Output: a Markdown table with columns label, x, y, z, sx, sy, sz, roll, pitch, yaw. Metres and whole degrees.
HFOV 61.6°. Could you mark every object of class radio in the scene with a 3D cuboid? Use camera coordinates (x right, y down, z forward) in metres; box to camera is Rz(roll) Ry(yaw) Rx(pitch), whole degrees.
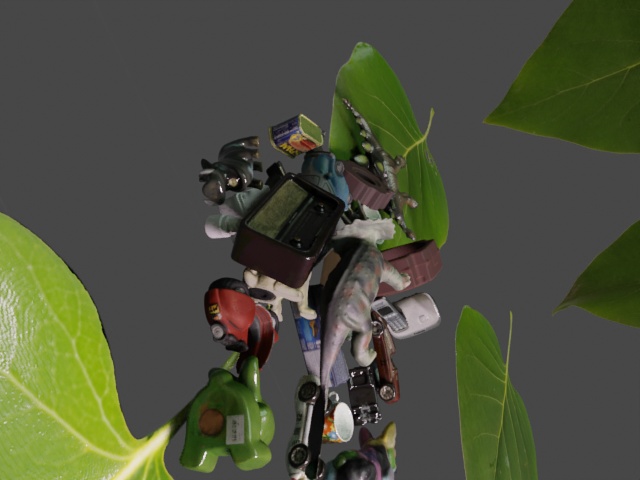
| label | x | y | z | sx | sy | sz | roll | pitch | yaw |
| --- | --- | --- | --- | --- | --- | --- | --- | --- | --- |
| radio | -0.047 | -0.022 | 0.924 | 0.131 | 0.073 | 0.230 | 27 | 35 | 3 |

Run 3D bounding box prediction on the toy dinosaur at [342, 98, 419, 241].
| label | x | y | z | sx | sy | sz | roll | pitch | yaw |
| --- | --- | --- | --- | --- | --- | --- | --- | --- | --- |
| toy dinosaur | 0.184 | -0.208 | 1.623 | 0.198 | 0.105 | 0.471 | -25 | 91 | -59 |

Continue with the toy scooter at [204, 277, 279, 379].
| label | x | y | z | sx | sy | sz | roll | pitch | yaw |
| --- | --- | --- | --- | --- | --- | --- | --- | --- | --- |
| toy scooter | -0.124 | 0.152 | 0.868 | 0.183 | 0.075 | 0.135 | 48 | 36 | -46 |

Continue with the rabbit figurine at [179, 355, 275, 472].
| label | x | y | z | sx | sy | sz | roll | pitch | yaw |
| --- | --- | --- | --- | --- | --- | --- | --- | --- | --- |
| rabbit figurine | -0.126 | 0.259 | 0.791 | 0.170 | 0.121 | 0.159 | 55 | 19 | -65 |

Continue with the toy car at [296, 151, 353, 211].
| label | x | y | z | sx | sy | sz | roll | pitch | yaw |
| --- | --- | --- | --- | --- | --- | --- | --- | --- | --- |
| toy car | 0.002 | -0.120 | 1.252 | 0.103 | 0.109 | 0.161 | -46 | 129 | -34 |

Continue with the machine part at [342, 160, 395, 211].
| label | x | y | z | sx | sy | sz | roll | pitch | yaw |
| --- | --- | --- | --- | --- | --- | --- | --- | --- | --- |
| machine part | 0.109 | -0.147 | 1.409 | 0.179 | 0.056 | 0.179 | 28 | 22 | -12 |

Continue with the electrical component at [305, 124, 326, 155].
| label | x | y | z | sx | sy | sz | roll | pitch | yaw |
| --- | --- | --- | --- | --- | --- | --- | --- | --- | --- |
| electrical component | -0.017 | -0.242 | 1.334 | 0.078 | 0.045 | 0.102 | 64 | 28 | -10 |

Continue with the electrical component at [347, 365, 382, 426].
| label | x | y | z | sx | sy | sz | roll | pitch | yaw |
| --- | --- | --- | --- | --- | --- | --- | --- | --- | --- |
| electrical component | 0.093 | 0.323 | 1.129 | 0.134 | 0.058 | 0.115 | 57 | 24 | -76 |

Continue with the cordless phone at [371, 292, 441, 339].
| label | x | y | z | sx | sy | sz | roll | pitch | yaw |
| --- | --- | --- | --- | --- | --- | --- | --- | --- | --- |
| cordless phone | 0.218 | 0.174 | 1.394 | 0.184 | 0.147 | 0.089 | 44 | 30 | -44 |

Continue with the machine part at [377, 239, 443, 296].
| label | x | y | z | sx | sy | sz | roll | pitch | yaw |
| --- | --- | --- | --- | --- | --- | --- | --- | --- | --- |
| machine part | 0.197 | 0.072 | 1.360 | 0.201 | 0.202 | 0.087 | -29 | 102 | -62 |

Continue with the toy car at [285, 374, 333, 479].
| label | x | y | z | sx | sy | sz | roll | pitch | yaw |
| --- | --- | --- | --- | --- | --- | --- | --- | --- | --- |
| toy car | -0.021 | 0.340 | 0.959 | 0.073 | 0.056 | 0.202 | 56 | 32 | -40 |

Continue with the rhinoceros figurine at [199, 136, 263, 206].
| label | x | y | z | sx | sy | sz | roll | pitch | yaw |
| --- | --- | --- | --- | --- | --- | --- | --- | --- | --- |
| rhinoceros figurine | -0.157 | -0.126 | 0.945 | 0.190 | 0.112 | 0.073 | -85 | 175 | -60 |

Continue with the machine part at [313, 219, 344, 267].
| label | x | y | z | sx | sy | sz | roll | pitch | yaw |
| --- | --- | --- | --- | --- | --- | --- | --- | --- | --- |
| machine part | -0.002 | -0.004 | 1.180 | 0.079 | 0.079 | 0.243 | 65 | 29 | -11 |

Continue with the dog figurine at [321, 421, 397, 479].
| label | x | y | z | sx | sy | sz | roll | pitch | yaw |
| --- | --- | --- | --- | --- | --- | --- | --- | --- | --- |
| dog figurine | 0.089 | 0.432 | 1.051 | 0.191 | 0.108 | 0.219 | 57 | 27 | -20 |

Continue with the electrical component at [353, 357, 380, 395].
| label | x | y | z | sx | sy | sz | roll | pitch | yaw |
| --- | --- | --- | --- | --- | --- | --- | --- | --- | --- |
| electrical component | 0.130 | 0.311 | 1.255 | 0.119 | 0.048 | 0.074 | -18 | 90 | -63 |

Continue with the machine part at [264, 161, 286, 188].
| label | x | y | z | sx | sy | sz | roll | pitch | yaw |
| --- | --- | --- | --- | --- | --- | --- | --- | --- | --- |
| machine part | -0.094 | -0.110 | 1.123 | 0.139 | 0.039 | 0.084 | -67 | 139 | -55 |

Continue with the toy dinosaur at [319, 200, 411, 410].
| label | x | y | z | sx | sy | sz | roll | pitch | yaw |
| --- | --- | --- | --- | --- | --- | --- | --- | --- | --- |
| toy dinosaur | 0.060 | 0.097 | 1.017 | 0.192 | 0.131 | 0.405 | 54 | 45 | -33 |

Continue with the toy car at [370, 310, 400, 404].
| label | x | y | z | sx | sy | sz | roll | pitch | yaw |
| --- | --- | --- | --- | --- | --- | --- | --- | --- | --- |
| toy car | 0.142 | 0.254 | 1.175 | 0.089 | 0.053 | 0.202 | 20 | 61 | -74 |

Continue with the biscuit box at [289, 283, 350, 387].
| label | x | y | z | sx | sy | sz | roll | pitch | yaw |
| --- | --- | --- | --- | --- | --- | --- | --- | --- | --- |
| biscuit box | -0.004 | 0.191 | 1.075 | 0.063 | 0.059 | 0.202 | -2 | 76 | -60 |

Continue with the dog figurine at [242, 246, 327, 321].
| label | x | y | z | sx | sy | sz | roll | pitch | yaw |
| --- | --- | --- | --- | --- | --- | --- | --- | --- | --- |
| dog figurine | -0.065 | 0.032 | 0.973 | 0.172 | 0.121 | 0.190 | 59 | 34 | -53 |
